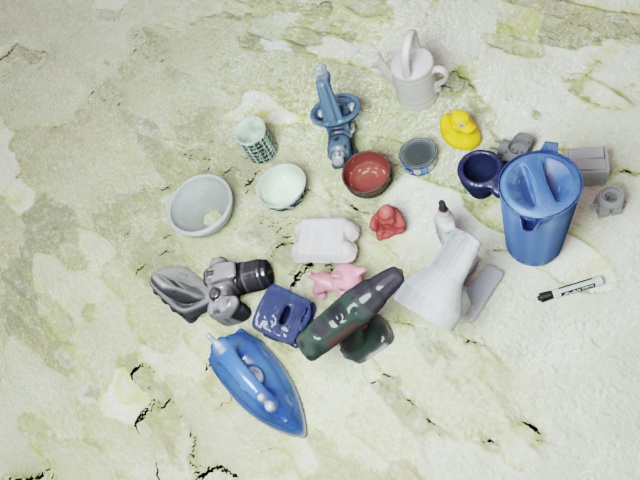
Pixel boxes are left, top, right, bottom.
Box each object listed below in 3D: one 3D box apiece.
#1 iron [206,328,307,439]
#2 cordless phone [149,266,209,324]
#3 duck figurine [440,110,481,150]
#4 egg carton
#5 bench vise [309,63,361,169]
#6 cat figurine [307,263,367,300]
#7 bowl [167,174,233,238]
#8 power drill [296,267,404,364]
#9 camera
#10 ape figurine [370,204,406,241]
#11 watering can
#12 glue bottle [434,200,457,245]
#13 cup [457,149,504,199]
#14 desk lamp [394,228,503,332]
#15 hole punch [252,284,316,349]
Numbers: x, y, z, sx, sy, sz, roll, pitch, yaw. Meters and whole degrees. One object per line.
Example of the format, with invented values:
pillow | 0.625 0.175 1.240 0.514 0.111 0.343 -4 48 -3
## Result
iron | -0.127 0.276 1.110 0.119 0.142 0.257 -45 60 -7
cordless phone | -0.319 0.094 1.235 0.147 0.185 0.094 32 77 28
duck figurine | 0.309 -0.257 1.270 0.077 0.086 0.104 -41 60 -5
egg carton | 0.011 0.004 1.243 0.150 0.069 0.107 -1 64 17
bench vise | 0.042 -0.278 1.286 0.121 0.220 0.207 -24 60 5
cat figurine | 0.035 0.082 1.170 0.127 0.118 0.067 6 67 20
bowl | -0.274 -0.070 1.365 0.167 0.075 0.167 -7 63 14
power drill | 0.072 0.153 1.070 0.229 0.209 0.075 -35 60 -2
camera | -0.174 0.096 1.237 0.136 0.101 0.143 -14 61 11
ape figurine | 0.144 -0.045 1.214 0.077 0.092 0.076 21 72 25
watering can | 0.203 -0.392 1.307 0.172 0.194 0.101 -8 63 14
glue bottle | 0.248 -0.032 1.127 0.037 0.173 0.078 -21 60 7
cup | 0.341 -0.118 1.186 0.091 0.095 0.117 -32 60 0
desk lamp | 0.239 0.080 1.051 0.117 0.214 0.203 30 76 28
hole punch | -0.072 0.156 1.182 0.100 0.091 0.109 16 70 24
